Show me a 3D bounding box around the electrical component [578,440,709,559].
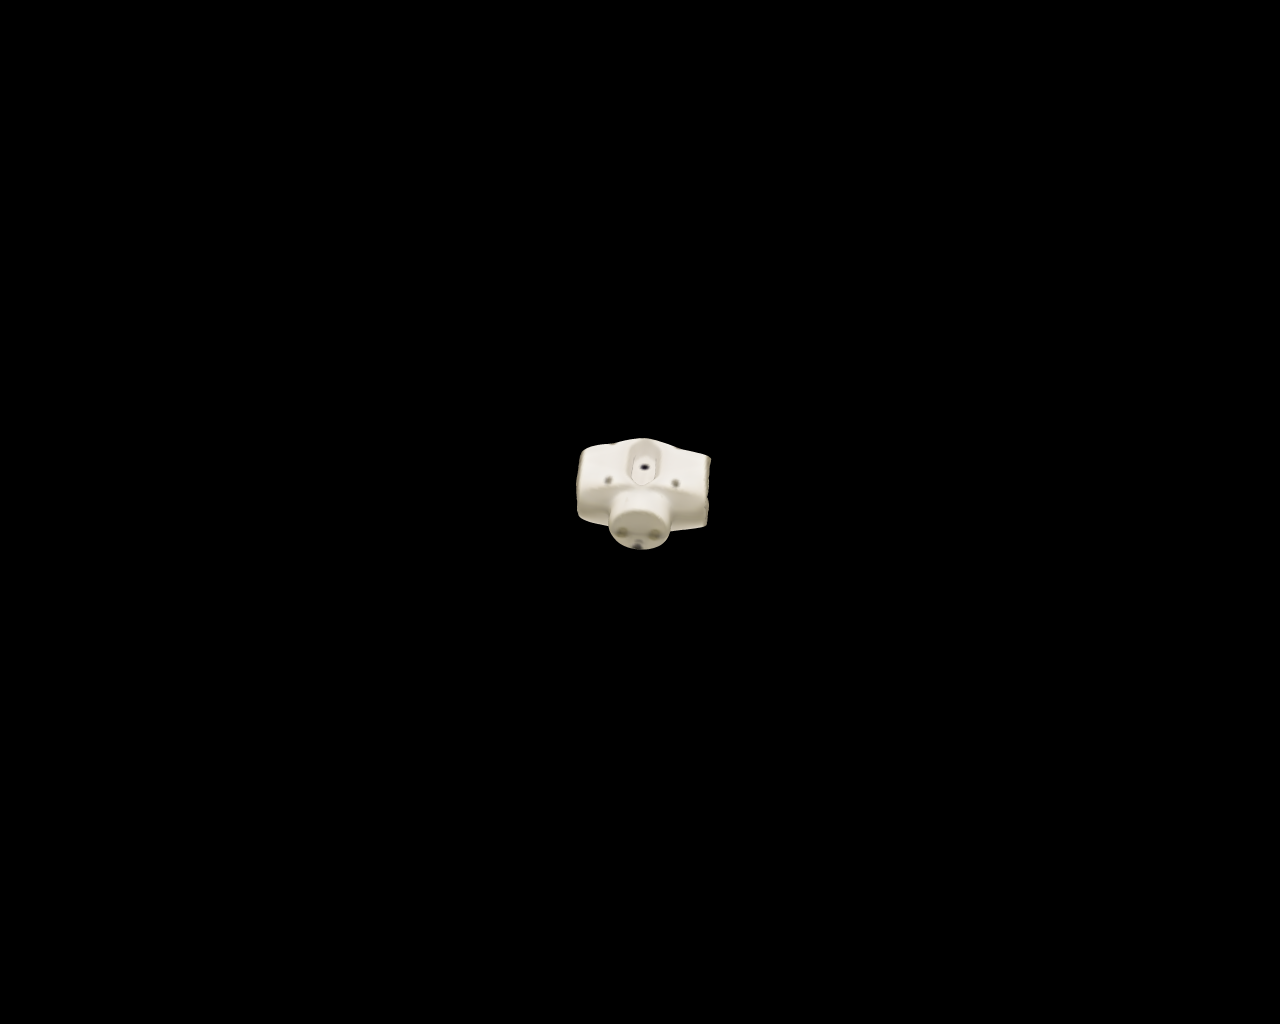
[{"bbox_3d":[0.001,-0.003,0.650,0.077,0.079,0.043,4,-43,4],"label":"electrical component"}]
